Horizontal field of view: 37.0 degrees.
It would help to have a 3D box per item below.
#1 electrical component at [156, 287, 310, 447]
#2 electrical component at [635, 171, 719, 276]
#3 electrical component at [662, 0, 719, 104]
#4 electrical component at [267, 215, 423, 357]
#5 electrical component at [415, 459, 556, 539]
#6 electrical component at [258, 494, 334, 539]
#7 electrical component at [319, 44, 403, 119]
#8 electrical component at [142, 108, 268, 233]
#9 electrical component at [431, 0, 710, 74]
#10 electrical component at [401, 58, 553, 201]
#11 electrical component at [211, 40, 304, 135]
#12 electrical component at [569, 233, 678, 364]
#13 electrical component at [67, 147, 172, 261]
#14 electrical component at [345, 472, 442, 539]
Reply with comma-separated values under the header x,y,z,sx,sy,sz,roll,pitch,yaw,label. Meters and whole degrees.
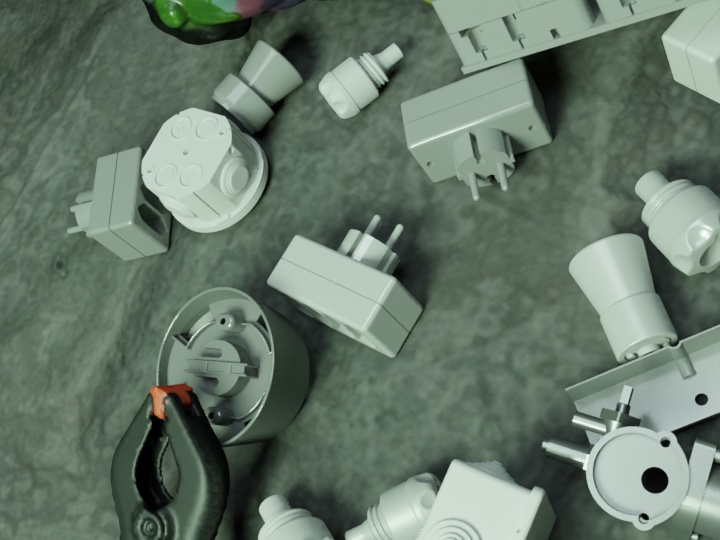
x,y,z,sx,sy,sz,roll,pitch,yaw,label
-0.082,0.062,0.669,0.099,0.064,0.099,-5,77,24,electrical component
0.179,-0.030,0.601,0.043,0.043,0.062,-38,53,5,electrical component
0.235,-0.138,0.626,0.083,0.047,0.076,-49,55,-3,electrical component
0.000,0.000,0.674,0.083,0.047,0.075,24,78,34,electrical component
0.057,0.148,0.539,0.048,0.099,0.099,20,75,20,electrical component
-0.038,0.157,0.616,0.048,0.048,0.062,-40,47,3,electrical component
0.003,-0.135,0.751,0.061,0.035,0.035,-38,54,2,electrical component
-0.110,-0.071,0.765,0.080,0.051,0.080,-12,61,22,electrical component
0.145,-0.193,0.644,0.186,0.060,0.105,-11,34,37,electrical component
0.076,-0.078,0.676,0.083,0.047,0.075,-18,58,18,electrical component
-0.075,-0.132,0.782,0.055,0.045,0.045,-48,54,-2,electrical component
0.148,0.018,0.594,0.044,0.044,0.065,-25,61,14,electrical component
-0.183,-0.044,0.791,0.077,0.047,0.065,-12,60,22,electrical component
0.020,0.139,0.600,0.061,0.035,0.035,-28,56,15,electrical component
